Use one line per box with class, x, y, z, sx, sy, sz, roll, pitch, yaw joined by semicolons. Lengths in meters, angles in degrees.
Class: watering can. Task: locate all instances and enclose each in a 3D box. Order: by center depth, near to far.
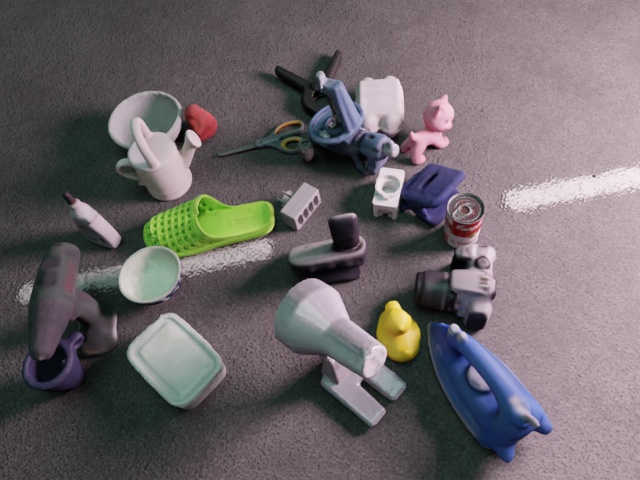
watering can;-0.333;-0.177;1.175;0.173;0.194;0.100;-37;63;-13

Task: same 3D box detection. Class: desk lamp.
desk lamp;0.037;0.178;0.923;0.202;0.214;0.118;35;71;23

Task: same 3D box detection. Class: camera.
camera;0.240;0.074;1.020;0.136;0.101;0.143;5;62;10

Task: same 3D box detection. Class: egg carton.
egg carton;0.130;-0.291;1.252;0.107;0.069;0.150;-3;61;5

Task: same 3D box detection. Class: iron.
iron;0.256;0.214;0.918;0.119;0.141;0.257;-32;62;-10

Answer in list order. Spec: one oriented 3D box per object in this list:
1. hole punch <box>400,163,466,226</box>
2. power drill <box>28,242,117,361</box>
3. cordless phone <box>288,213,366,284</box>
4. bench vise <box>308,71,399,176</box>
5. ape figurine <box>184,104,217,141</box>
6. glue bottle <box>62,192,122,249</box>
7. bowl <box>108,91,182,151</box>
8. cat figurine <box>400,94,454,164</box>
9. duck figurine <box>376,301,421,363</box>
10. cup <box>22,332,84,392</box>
hole punch;0.218;-0.098;1.123;0.101;0.091;0.109;37;72;23
power drill;-0.437;0.130;1.011;0.075;0.209;0.229;-13;61;0
cordless phone;0.010;0.004;1.039;0.147;0.185;0.094;-13;60;0
bench vise;0.065;-0.242;1.147;0.207;0.220;0.121;12;63;13
ape figurine;-0.274;-0.268;1.276;0.076;0.092;0.077;-10;61;2
glue bottle;-0.459;-0.043;1.129;0.078;0.173;0.037;19;65;17
bowl;-0.383;-0.251;1.290;0.167;0.075;0.167;-3;61;6
cat figurine;0.227;-0.236;1.182;0.128;0.118;0.067;-37;63;-13
duck figurine;0.137;0.156;0.996;0.077;0.086;0.104;-14;61;-1
cup;-0.457;0.223;1.027;0.091;0.095;0.118;31;69;21
